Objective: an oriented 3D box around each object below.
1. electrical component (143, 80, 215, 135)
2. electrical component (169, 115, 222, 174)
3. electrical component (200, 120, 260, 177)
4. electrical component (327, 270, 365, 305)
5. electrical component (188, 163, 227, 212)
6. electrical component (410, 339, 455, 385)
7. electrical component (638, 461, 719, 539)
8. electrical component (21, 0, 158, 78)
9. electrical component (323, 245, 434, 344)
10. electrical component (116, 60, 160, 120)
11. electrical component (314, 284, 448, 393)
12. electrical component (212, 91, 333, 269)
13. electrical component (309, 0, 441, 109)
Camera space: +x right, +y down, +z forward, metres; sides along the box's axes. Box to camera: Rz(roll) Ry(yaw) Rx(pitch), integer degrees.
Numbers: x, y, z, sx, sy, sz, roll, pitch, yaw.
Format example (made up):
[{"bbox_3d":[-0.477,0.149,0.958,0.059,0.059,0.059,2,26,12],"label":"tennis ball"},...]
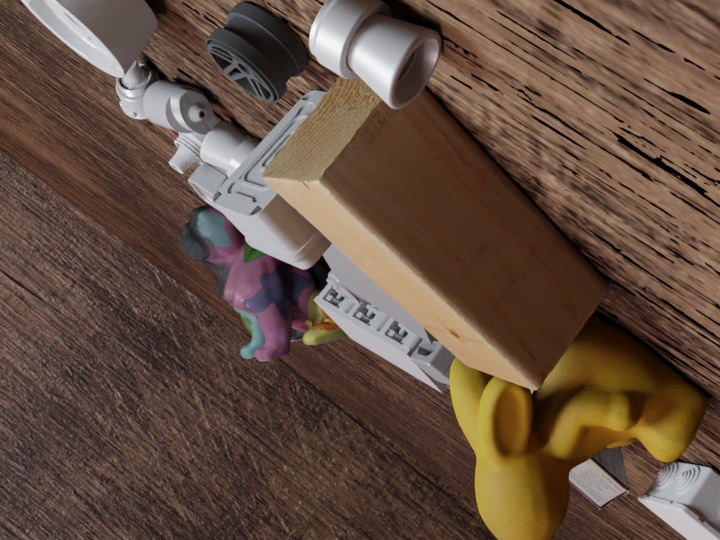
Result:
[{"bbox_3d":[-0.162,-0.147,0.983,0.043,0.043,0.081,46,167,-36],"label":"electrical component"},{"bbox_3d":[-0.157,-0.121,1.028,0.043,0.062,0.043,36,169,8],"label":"electrical component"},{"bbox_3d":[-0.113,-0.106,0.995,0.055,0.045,0.045,34,169,16],"label":"electrical component"},{"bbox_3d":[0.000,0.000,1.046,0.045,0.055,0.045,36,169,8],"label":"electrical component"},{"bbox_3d":[-0.113,-0.081,1.060,0.095,0.059,0.053,33,168,25],"label":"electrical component"},{"bbox_3d":[0.102,0.084,1.042,0.077,0.065,0.047,40,169,-17],"label":"electrical component"},{"bbox_3d":[0.311,0.215,0.957,0.100,0.048,0.100,39,169,-4],"label":"electrical component"},{"bbox_3d":[-0.205,-0.207,0.826,0.108,0.060,0.108,36,170,8],"label":"electrical component"},{"bbox_3d":[0.021,-0.019,0.882,0.105,0.060,0.186,33,169,22],"label":"electrical component"},{"bbox_3d":[-0.212,-0.177,1.023,0.048,0.048,0.062,33,161,22],"label":"electrical component"},{"bbox_3d":[0.037,0.057,1.150,0.150,0.061,0.089,28,166,43],"label":"electrical component"},{"bbox_3d":[-0.035,-0.063,0.741,0.057,0.113,0.078,48,166,-31],"label":"electrical component"},{"bbox_3d":[0.008,-0.116,0.558,0.055,0.045,0.045,34,169,19],"label":"electrical component"}]
